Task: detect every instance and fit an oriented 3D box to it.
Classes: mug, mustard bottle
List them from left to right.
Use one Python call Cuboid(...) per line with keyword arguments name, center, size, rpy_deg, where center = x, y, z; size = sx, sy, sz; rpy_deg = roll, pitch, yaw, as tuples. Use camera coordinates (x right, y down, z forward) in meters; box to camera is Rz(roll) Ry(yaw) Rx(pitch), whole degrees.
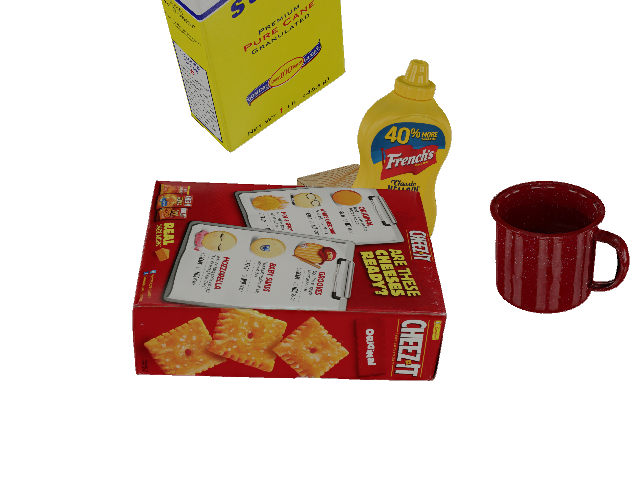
Cuboid(name="mustard bottle", center=(0.084, -0.092, 1.097), size=(0.096, 0.192, 0.058), rpy_deg=(3, 26, -14))
Cuboid(name="mug", center=(0.199, 0.010, 0.890), size=(0.117, 0.081, 0.093), rpy_deg=(13, 35, 27))

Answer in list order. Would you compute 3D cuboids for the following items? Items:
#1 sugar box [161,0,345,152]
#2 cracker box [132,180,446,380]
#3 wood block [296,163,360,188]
Cuboid(name="sugar box", center=(-0.036, -0.133, 0.566), size=(0.093, 0.048, 0.176), rpy_deg=(-38, -24, -17))
Cuboid(name="cracker box", center=(-0.025, 0.028, 0.798), size=(0.213, 0.072, 0.164), rpy_deg=(2, 34, -4))
Cuboid(name="wood block", center=(0.028, 0.028, 1.249), size=(0.090, 0.206, 0.090), rpy_deg=(-16, 32, -32))
